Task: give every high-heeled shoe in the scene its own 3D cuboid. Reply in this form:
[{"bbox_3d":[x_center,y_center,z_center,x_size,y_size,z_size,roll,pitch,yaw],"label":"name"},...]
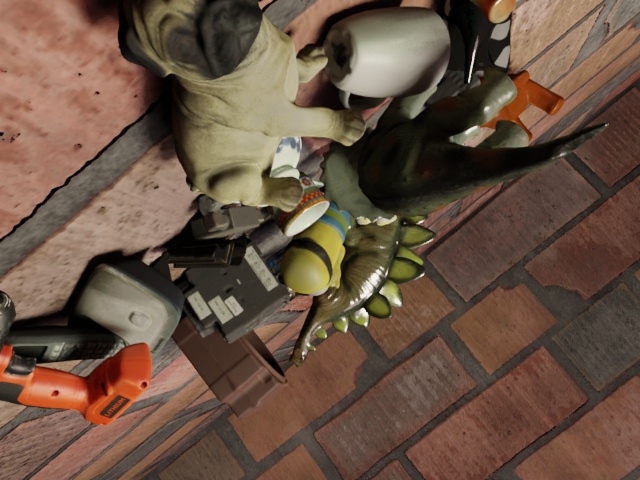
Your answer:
[{"bbox_3d":[0.184,-0.264,0.615,0.249,0.086,0.145,-57,151,-59],"label":"high-heeled shoe"}]

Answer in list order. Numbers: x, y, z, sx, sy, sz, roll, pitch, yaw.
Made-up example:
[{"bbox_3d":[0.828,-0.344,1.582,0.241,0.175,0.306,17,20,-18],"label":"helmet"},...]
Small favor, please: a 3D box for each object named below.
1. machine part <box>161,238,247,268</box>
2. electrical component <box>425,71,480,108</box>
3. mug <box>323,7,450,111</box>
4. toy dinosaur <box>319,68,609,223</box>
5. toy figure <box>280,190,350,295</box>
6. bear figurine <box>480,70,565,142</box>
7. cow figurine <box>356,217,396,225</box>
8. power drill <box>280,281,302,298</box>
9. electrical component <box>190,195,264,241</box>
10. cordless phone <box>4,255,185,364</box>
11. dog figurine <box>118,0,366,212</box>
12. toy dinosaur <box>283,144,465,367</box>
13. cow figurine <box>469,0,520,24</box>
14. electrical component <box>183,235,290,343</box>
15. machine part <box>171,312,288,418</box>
[{"bbox_3d":[-0.133,0.017,0.667,0.084,0.039,0.139,-10,178,11],"label":"machine part"},{"bbox_3d":[0.206,-0.226,0.779,0.119,0.048,0.075,-39,168,10],"label":"electrical component"},{"bbox_3d":[0.049,-0.167,0.506,0.107,0.081,0.109,-14,159,-37],"label":"mug"},{"bbox_3d":[0.102,-0.081,0.572,0.192,0.131,0.405,-46,-168,5],"label":"toy dinosaur"},{"bbox_3d":[-0.005,-0.003,0.791,0.089,0.082,0.180,52,50,-44],"label":"toy figure"},{"bbox_3d":[0.309,-0.219,0.907,0.196,0.132,0.120,-32,163,-50],"label":"bear figurine"},{"bbox_3d":[0.116,-0.099,0.828,0.167,0.098,0.068,-37,-153,-27],"label":"cow figurine"},{"bbox_3d":[0.048,0.077,1.043,0.232,0.086,0.207,-33,137,8],"label":"power drill"},{"bbox_3d":[-0.105,-0.030,0.622,0.078,0.045,0.102,-13,180,34],"label":"electrical component"},{"bbox_3d":[-0.249,0.079,0.552,0.184,0.089,0.146,2,142,-41],"label":"cordless phone"},{"bbox_3d":[-0.083,-0.098,0.370,0.172,0.121,0.190,-47,151,18],"label":"dog figurine"},{"bbox_3d":[0.082,0.010,0.906,0.471,0.199,0.105,-62,176,-3],"label":"toy dinosaur"},{"bbox_3d":[0.107,-0.227,0.395,0.195,0.127,0.085,3,138,-50],"label":"cow figurine"},{"bbox_3d":[-0.125,0.074,0.754,0.134,0.115,0.058,-31,162,-15],"label":"electrical component"},{"bbox_3d":[-0.144,0.178,0.864,0.087,0.201,0.201,-40,167,-5],"label":"machine part"}]
